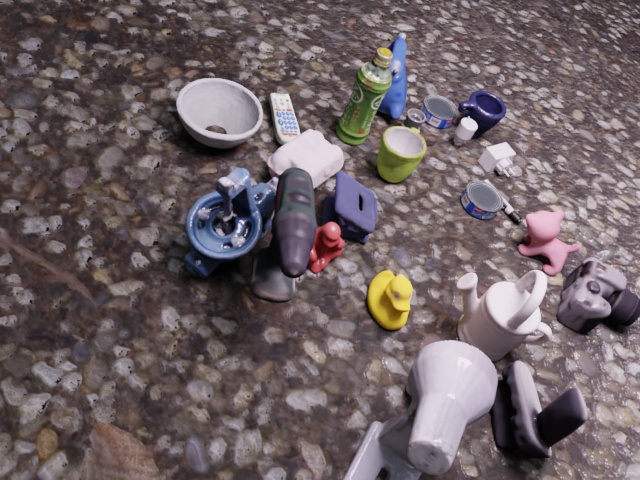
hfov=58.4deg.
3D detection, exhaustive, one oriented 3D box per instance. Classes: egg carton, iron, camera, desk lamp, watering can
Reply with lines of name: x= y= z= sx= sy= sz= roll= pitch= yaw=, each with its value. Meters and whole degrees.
egg carton: x=-0.026 y=-0.151 z=1.125 sx=0.107 sy=0.069 sz=0.150 roll=40 pitch=53 yaw=12
iron: x=0.167 y=-0.404 z=1.329 sx=0.118 sy=0.141 sz=0.258 roll=18 pitch=51 yaw=-5
camera: x=0.553 y=0.115 z=1.110 sx=0.136 sy=0.100 sz=0.143 roll=32 pitch=51 yaw=5
desk lamp: x=0.142 y=0.264 z=0.788 sx=0.118 sy=0.213 sz=0.203 roll=32 pitch=51 yaw=6
watering can: x=0.311 y=0.119 z=0.964 sx=0.173 sy=0.194 sz=0.101 roll=11 pitch=52 yaw=-11

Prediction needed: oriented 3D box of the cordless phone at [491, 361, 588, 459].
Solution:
cordless phone: x=0.348 y=0.248 z=0.889 sx=0.094 sy=0.185 sz=0.147 roll=5 pitch=54 yaw=-15

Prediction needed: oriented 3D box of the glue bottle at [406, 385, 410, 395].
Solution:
glue bottle: x=0.196 y=0.209 z=0.872 sx=0.078 sy=0.173 sz=0.037 roll=36 pitch=52 yaw=9

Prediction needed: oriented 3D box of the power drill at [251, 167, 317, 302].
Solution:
power drill: x=-0.054 y=0.007 z=0.911 sx=0.076 sy=0.208 sz=0.229 roll=10 pitch=53 yaw=-12

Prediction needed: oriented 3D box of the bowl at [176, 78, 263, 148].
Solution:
bowl: x=-0.199 y=-0.236 z=1.123 sx=0.168 sy=0.074 sz=0.167 roll=9 pitch=53 yaw=-12

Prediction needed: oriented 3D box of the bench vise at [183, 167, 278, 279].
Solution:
bench vise: x=-0.137 y=-0.061 z=0.924 sx=0.121 sy=0.219 sz=0.207 roll=24 pitch=51 yaw=-1

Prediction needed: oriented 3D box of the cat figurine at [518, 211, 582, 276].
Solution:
cat figurine: x=0.464 y=-0.007 z=1.158 sx=0.127 sy=0.117 sz=0.067 roll=37 pitch=52 yaw=10

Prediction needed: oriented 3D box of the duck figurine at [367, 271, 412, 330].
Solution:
duck figurine: x=0.129 y=0.092 z=0.990 sx=0.078 sy=0.086 sz=0.104 roll=1 pitch=55 yaw=-18

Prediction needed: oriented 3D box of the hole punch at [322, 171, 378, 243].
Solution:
hole punch: x=0.063 y=-0.063 z=1.078 sx=0.101 sy=0.091 sz=0.108 roll=12 pitch=52 yaw=-10

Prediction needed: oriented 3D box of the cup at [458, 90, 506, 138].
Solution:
cup: x=0.364 y=-0.287 z=1.342 sx=0.118 sy=0.095 sz=0.091 roll=-2 pitch=56 yaw=-20

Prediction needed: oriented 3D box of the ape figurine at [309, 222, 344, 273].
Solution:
ape figurine: x=0.009 y=0.004 z=1.010 sx=0.078 sy=0.092 sz=0.076 roll=0 pitch=55 yaw=-19
